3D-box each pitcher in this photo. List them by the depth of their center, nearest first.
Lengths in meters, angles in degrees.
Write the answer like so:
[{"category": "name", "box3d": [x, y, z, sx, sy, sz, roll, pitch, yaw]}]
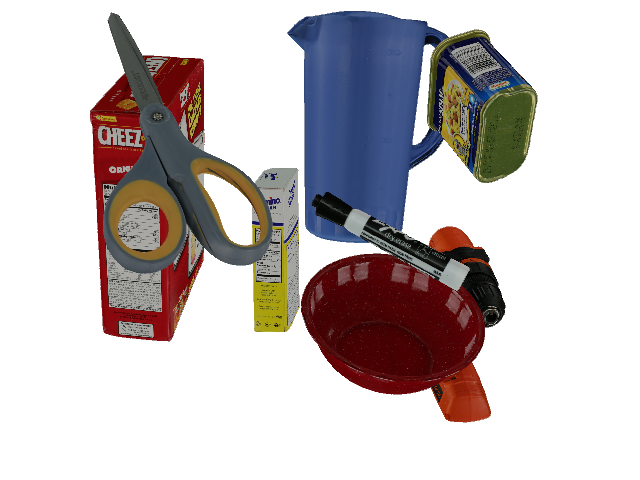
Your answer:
[{"category": "pitcher", "box3d": [0.053, -0.124, 1.159, 0.149, 0.243, 0.144, 8, 12, 28]}]

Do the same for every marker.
[{"category": "marker", "box3d": [0.048, -0.001, 0.756, 0.121, 0.020, 0.020, 28, 4, 8]}]

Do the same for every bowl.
[{"category": "bowl", "box3d": [0.060, 0.083, 0.939, 0.162, 0.055, 0.162, 5, 39, -5]}]

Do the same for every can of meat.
[{"category": "can of meat", "box3d": [0.136, -0.112, 0.903, 0.057, 0.102, 0.084, -19, 49, -15]}]

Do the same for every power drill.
[{"category": "power drill", "box3d": [0.156, 0.098, 1.150, 0.057, 0.188, 0.184, -2, 25, -5]}]

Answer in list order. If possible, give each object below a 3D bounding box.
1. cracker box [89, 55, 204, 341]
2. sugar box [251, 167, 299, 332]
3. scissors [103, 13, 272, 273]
[{"category": "cracker box", "box3d": [-0.152, -0.042, 0.966, 0.072, 0.214, 0.164, 4, 26, 4]}, {"category": "sugar box", "box3d": [-0.052, 0.010, 1.248, 0.048, 0.176, 0.093, 0, 18, 9]}, {"category": "scissors", "box3d": [-0.103, -0.053, 0.591, 0.096, 0.202, 0.016, -27, -30, -27]}]
